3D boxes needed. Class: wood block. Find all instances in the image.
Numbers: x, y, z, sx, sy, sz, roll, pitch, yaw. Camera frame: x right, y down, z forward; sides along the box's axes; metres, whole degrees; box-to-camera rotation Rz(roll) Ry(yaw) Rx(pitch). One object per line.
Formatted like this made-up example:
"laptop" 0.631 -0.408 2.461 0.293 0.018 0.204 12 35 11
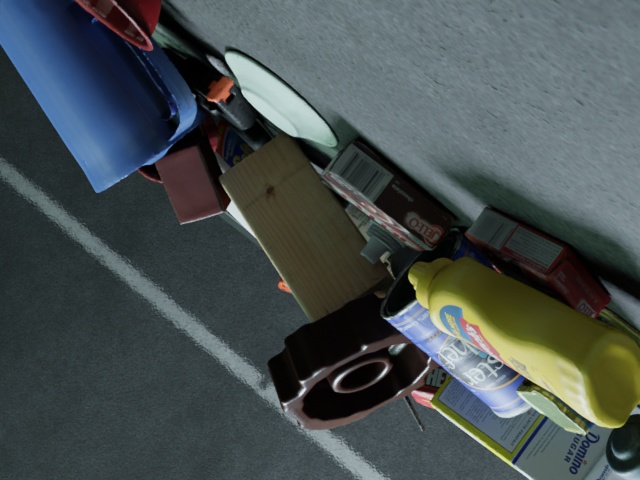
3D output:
"wood block" -0.007 0.001 1.088 0.206 0.091 0.090 56 -179 30

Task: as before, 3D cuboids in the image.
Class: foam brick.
"foam brick" -0.132 -0.063 1.123 0.053 0.051 0.078 -71 -39 -73

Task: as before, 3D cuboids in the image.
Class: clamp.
"clamp" -0.100 -0.143 1.108 0.164 0.036 0.210 39 178 -15

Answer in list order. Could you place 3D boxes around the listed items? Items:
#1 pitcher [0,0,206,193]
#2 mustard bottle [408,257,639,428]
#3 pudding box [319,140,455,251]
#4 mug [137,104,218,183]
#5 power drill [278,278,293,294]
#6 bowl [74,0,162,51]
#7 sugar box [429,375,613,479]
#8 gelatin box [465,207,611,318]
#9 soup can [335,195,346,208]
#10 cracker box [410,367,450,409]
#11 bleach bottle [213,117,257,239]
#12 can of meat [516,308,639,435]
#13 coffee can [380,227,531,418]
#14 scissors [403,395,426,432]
"pitcher" -0.223 -0.179 1.027 0.243 0.149 0.145 56 -170 -13
"mustard bottle" 0.134 0.059 0.758 0.192 0.058 0.096 30 169 44
"pudding box" 0.056 -0.036 0.928 0.113 0.039 0.090 39 175 -3
"mug" -0.172 -0.112 1.190 0.081 0.117 0.093 -49 -50 -78
"power drill" 0.036 0.092 1.309 0.187 0.057 0.184 37 171 2
"bowl" -0.184 -0.228 0.873 0.162 0.055 0.162 39 175 4
"sugar box" 0.196 0.167 0.996 0.176 0.093 0.048 35 174 42
"gelatin box" 0.156 0.020 0.769 0.073 0.030 0.089 43 173 -40
"soup can" -0.024 -0.046 1.228 0.102 0.068 0.069 43 174 -29
"cracker box" 0.186 0.162 1.180 0.164 0.072 0.213 11 171 9
"bleach bottle" -0.107 -0.085 1.310 0.251 0.102 0.068 40 138 -5
"can of meat" 0.205 0.103 0.837 0.057 0.084 0.102 39 174 5
"coffee can" 0.138 0.072 0.928 0.140 0.103 0.103 40 175 -9
"scissors" 0.059 0.106 1.146 0.202 0.016 0.096 60 176 35
